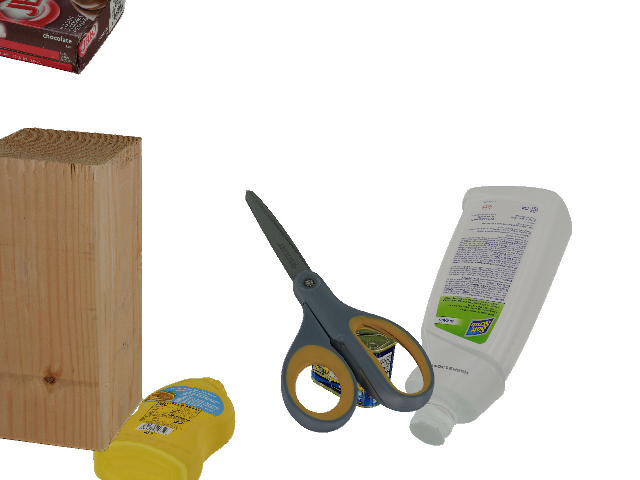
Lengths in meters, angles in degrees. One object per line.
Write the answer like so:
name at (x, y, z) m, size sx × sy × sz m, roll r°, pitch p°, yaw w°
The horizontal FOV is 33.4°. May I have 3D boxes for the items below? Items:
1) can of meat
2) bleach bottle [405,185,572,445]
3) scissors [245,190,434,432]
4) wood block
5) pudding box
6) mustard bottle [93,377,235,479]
can of meat at (0.038, 0.136, 1.238) m, size 0.102 × 0.084 × 0.057 m, roll 26°, pitch 32°, yaw 36°
bleach bottle at (0.128, 0.061, 0.893) m, size 0.103 × 0.068 × 0.250 m, roll 2°, pitch 46°, yaw 35°
scissors at (-0.017, 0.043, 0.651) m, size 0.096 × 0.016 × 0.202 m, roll -33°, pitch 54°, yaw -26°
wood block at (-0.181, 0.032, 0.755) m, size 0.091 × 0.206 × 0.090 m, roll 6°, pitch 18°, yaw 7°
pudding box at (-0.207, -0.176, 0.816) m, size 0.090 × 0.039 × 0.113 m, roll 14°, pitch 36°, yaw 2°
mustard bottle at (-0.137, 0.181, 1.042) m, size 0.096 × 0.058 × 0.191 m, roll 6°, pitch 18°, yaw 15°
